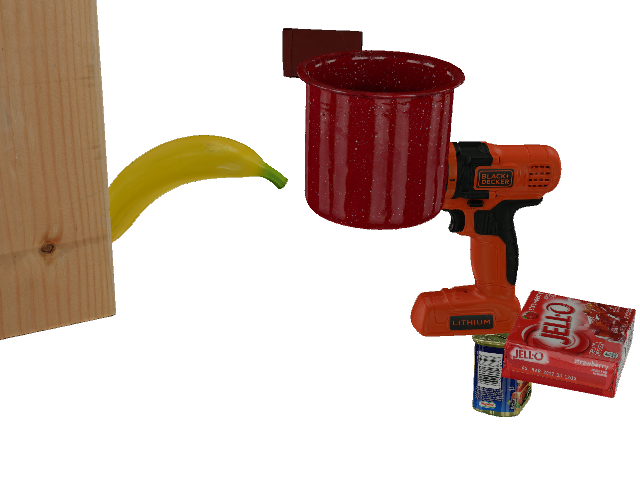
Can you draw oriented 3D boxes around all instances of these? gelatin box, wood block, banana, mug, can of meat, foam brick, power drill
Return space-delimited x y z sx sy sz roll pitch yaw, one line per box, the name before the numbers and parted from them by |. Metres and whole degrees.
gelatin box | 0.167 0.067 0.712 0.073 0.030 0.089 10 23 21
wood block | -0.178 -0.057 0.609 0.090 0.206 0.090 -11 27 -27
banana | -0.126 -0.048 0.901 0.198 0.069 0.037 -15 17 29
mug | 0.036 -0.062 0.617 0.093 0.081 0.117 8 25 15
can of meat | 0.203 0.141 1.181 0.058 0.084 0.102 5 10 23
foam brick | 0.001 -0.197 1.126 0.078 0.051 0.053 0 12 -11
power drill | 0.127 -0.003 1.003 0.184 0.188 0.057 -1 25 -5
